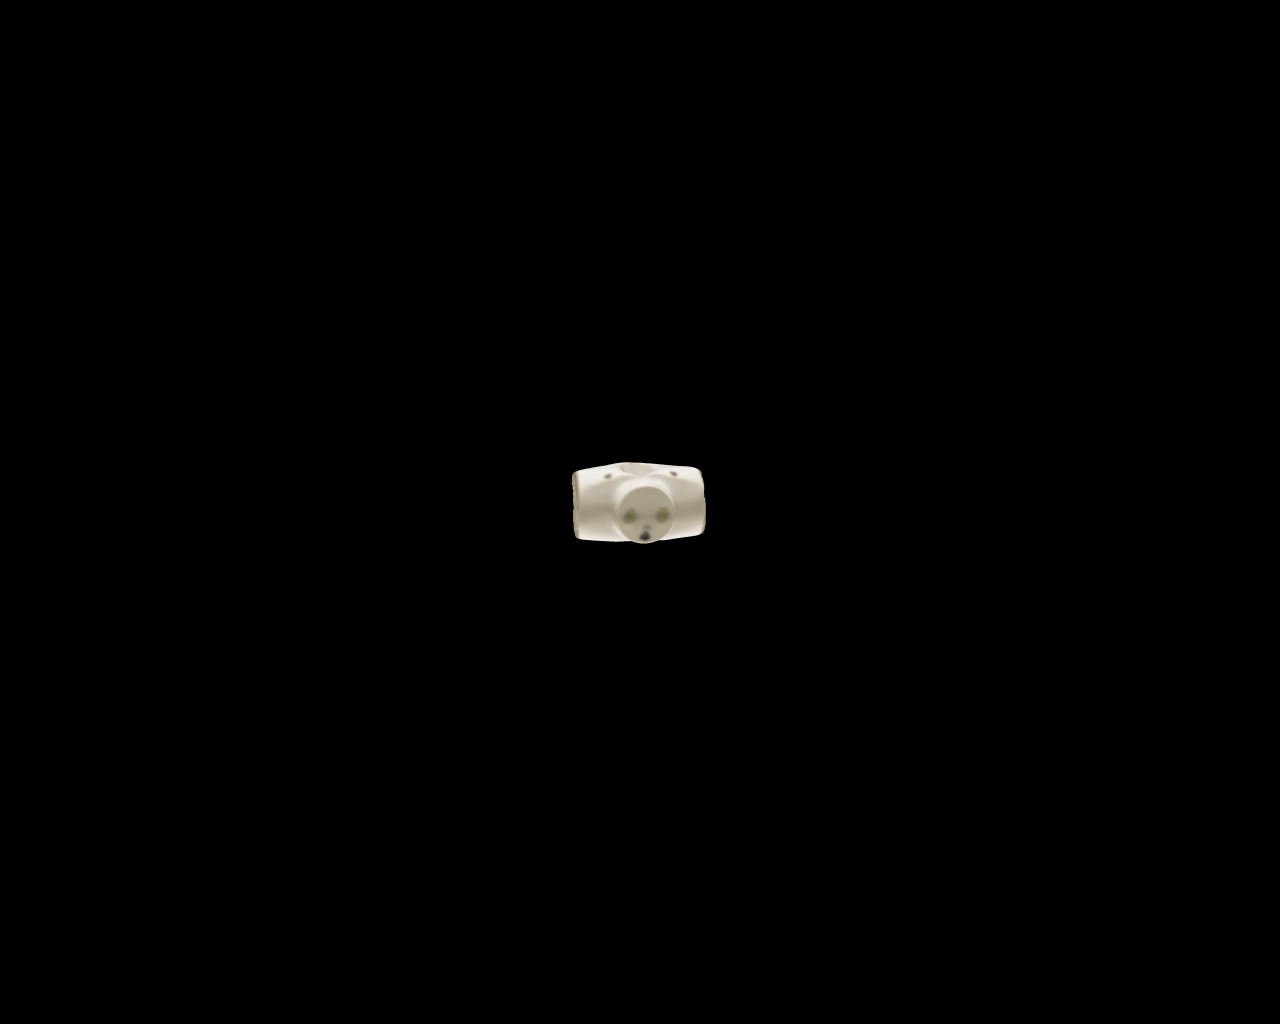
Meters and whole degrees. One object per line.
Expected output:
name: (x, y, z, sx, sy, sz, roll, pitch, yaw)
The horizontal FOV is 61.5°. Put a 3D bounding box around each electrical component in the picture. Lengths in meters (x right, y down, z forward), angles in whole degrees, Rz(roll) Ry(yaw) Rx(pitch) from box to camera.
electrical component: (0.001, -0.003, 0.650, 0.077, 0.043, 0.079, -1, 12, -7)
